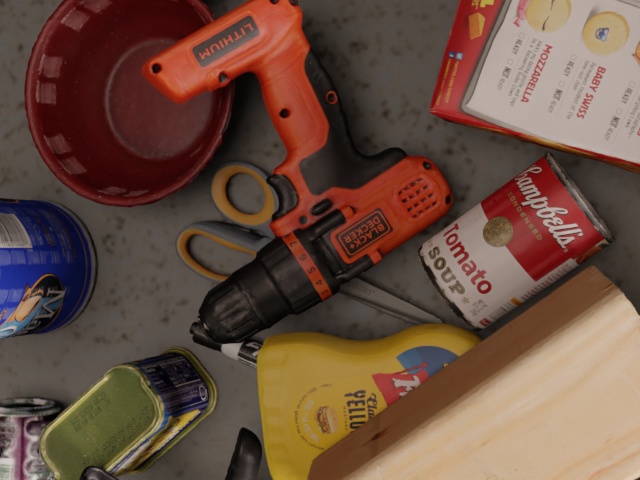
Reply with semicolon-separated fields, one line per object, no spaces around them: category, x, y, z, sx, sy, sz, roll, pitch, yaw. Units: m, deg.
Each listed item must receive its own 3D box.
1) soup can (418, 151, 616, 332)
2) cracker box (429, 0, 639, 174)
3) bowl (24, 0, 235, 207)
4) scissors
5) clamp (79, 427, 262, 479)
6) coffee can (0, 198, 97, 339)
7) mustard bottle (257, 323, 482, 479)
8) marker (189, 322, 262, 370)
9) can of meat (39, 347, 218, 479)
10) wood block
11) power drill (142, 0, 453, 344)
soup can;0.120;0.002;0.662;0.102;0.068;0.068;-37;79;15
cracker box;0.192;-0.126;0.638;0.214;0.072;0.164;17;96;17
bowl;-0.125;-0.103;0.751;0.162;0.055;0.162;0;90;18
scissors;-0.005;0.001;0.731;0.202;0.016;0.096;8;92;18
clamp;-0.086;0.202;0.706;0.120;0.039;0.171;-5;114;9
coffee can;-0.235;0.020;0.743;0.103;0.140;0.103;0;90;18
mustard bottle;0.060;0.102;0.677;0.191;0.058;0.096;-5;98;7
marker;-0.037;0.083;0.740;0.121;0.020;0.020;22;96;17
can of meat;-0.132;0.124;0.738;0.102;0.083;0.057;-42;78;14
wood block;0.099;0.114;0.597;0.206;0.090;0.090;-36;93;9
power drill;-0.033;-0.048;0.679;0.184;0.057;0.187;-33;99;-6
